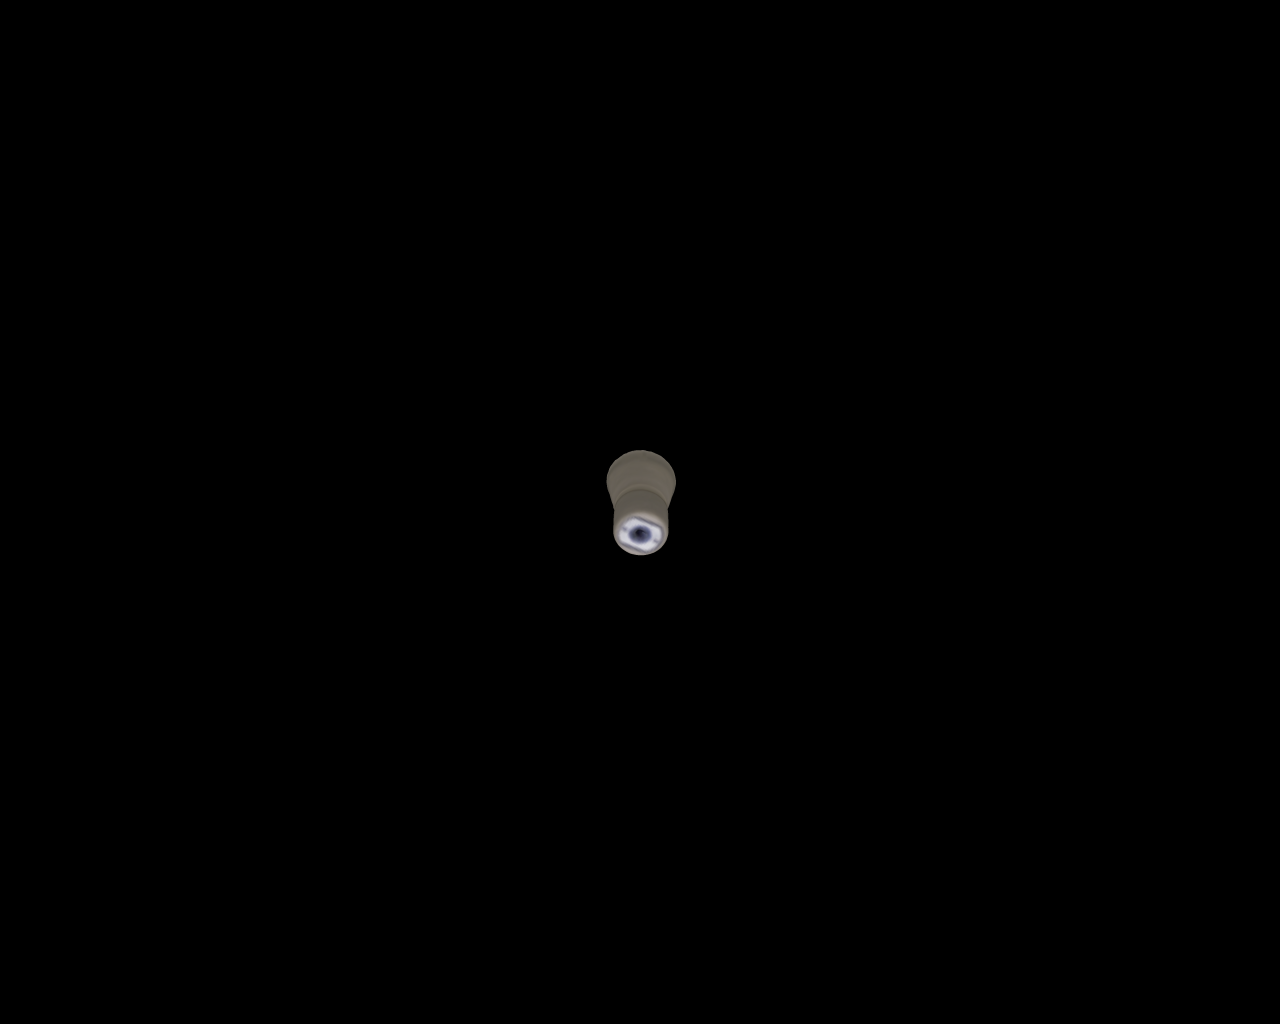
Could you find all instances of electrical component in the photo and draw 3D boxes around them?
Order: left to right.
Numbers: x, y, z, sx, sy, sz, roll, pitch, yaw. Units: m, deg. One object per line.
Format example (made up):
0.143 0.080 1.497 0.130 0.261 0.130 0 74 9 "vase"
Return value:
0.001 -0.003 0.650 0.044 0.044 0.065 0 34 0 "electrical component"
